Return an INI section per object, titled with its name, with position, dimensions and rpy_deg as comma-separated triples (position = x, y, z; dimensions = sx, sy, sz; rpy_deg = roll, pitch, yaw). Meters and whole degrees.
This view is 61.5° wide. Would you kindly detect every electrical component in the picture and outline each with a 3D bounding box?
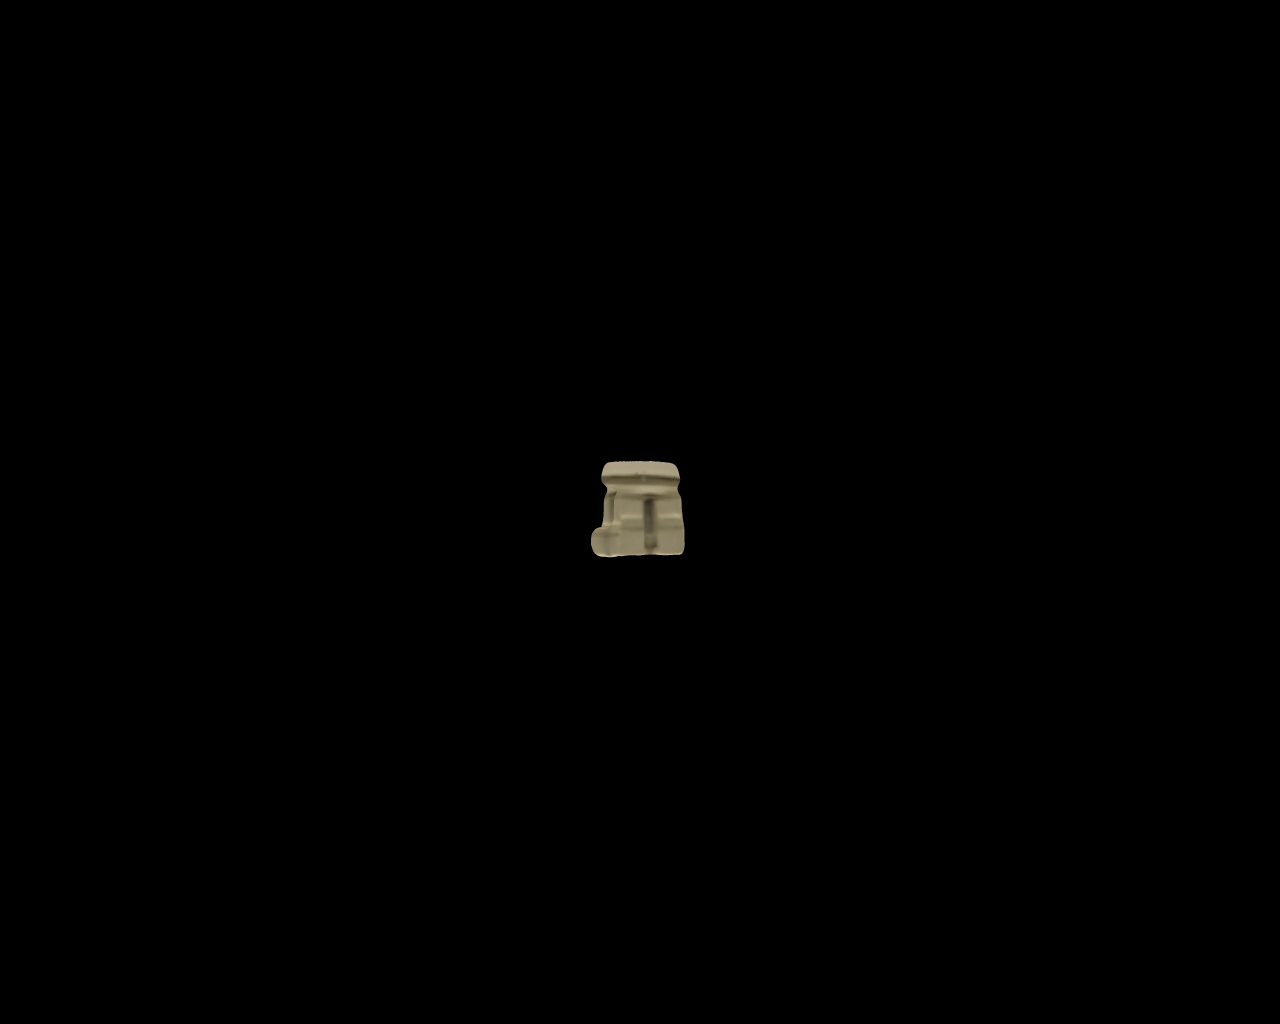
[electrical component]
position = 0.001, -0.003, 0.650
dimensions = 0.066, 0.055, 0.048
rpy_deg = 0, 0, -21
